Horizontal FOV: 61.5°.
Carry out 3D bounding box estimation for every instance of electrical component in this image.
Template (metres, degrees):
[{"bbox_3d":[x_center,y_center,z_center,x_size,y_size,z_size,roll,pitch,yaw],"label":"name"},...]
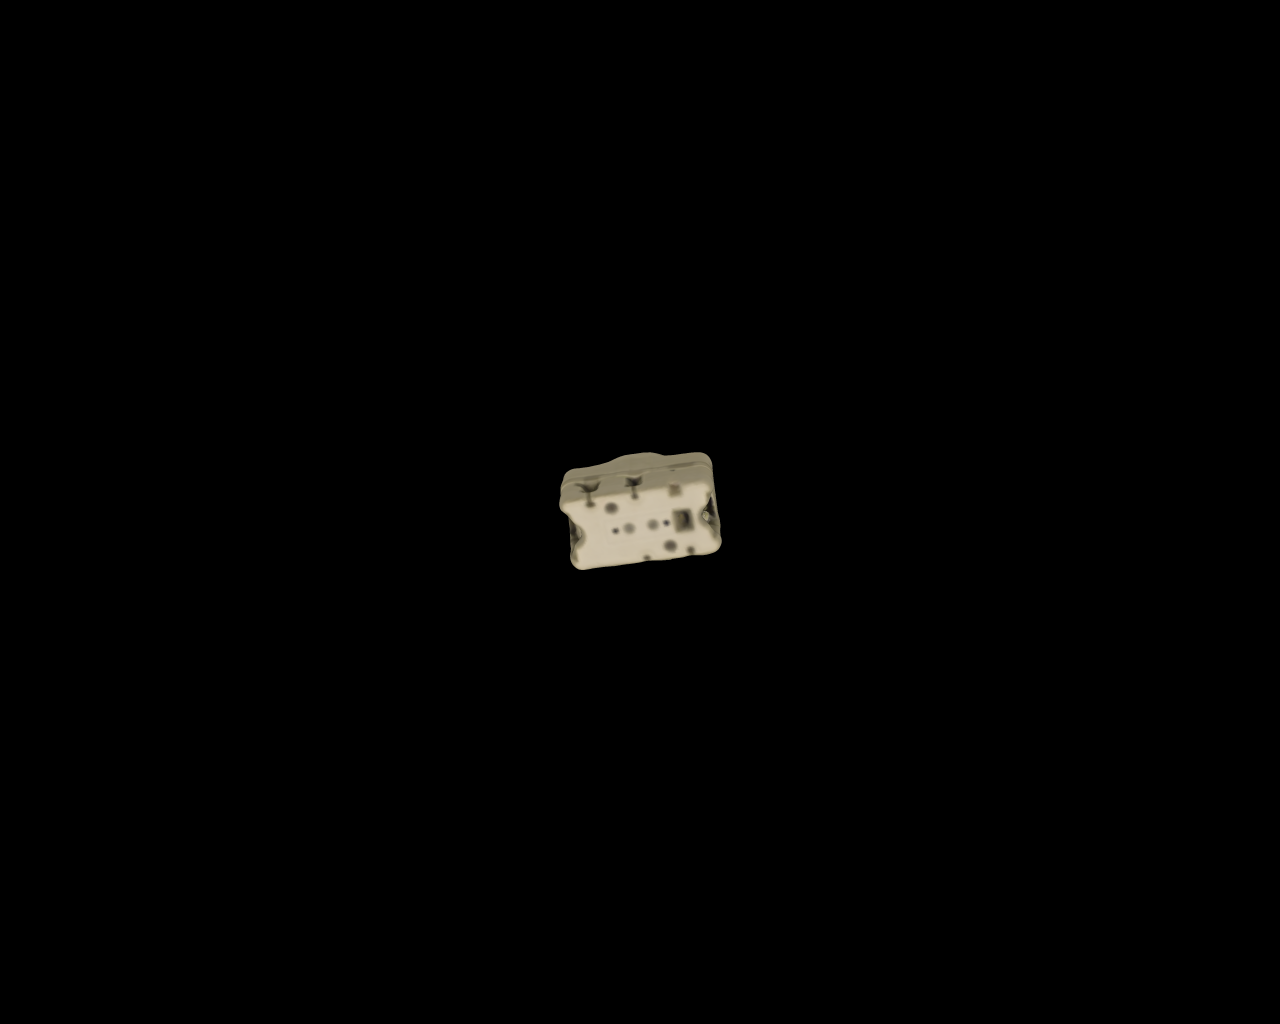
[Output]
[{"bbox_3d":[0.001,-0.003,0.650,0.089,0.050,0.056,-8,24,3],"label":"electrical component"}]
